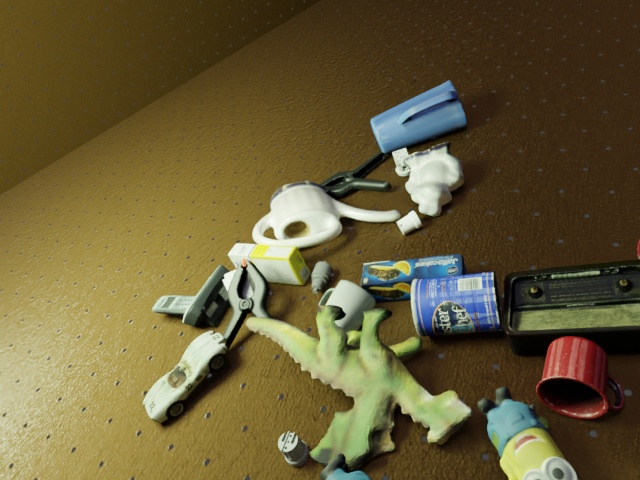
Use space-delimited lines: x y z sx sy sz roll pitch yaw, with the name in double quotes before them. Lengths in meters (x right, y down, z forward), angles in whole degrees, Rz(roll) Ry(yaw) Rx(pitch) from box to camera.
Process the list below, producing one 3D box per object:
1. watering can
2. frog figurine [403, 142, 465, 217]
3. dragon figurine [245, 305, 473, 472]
"watering can" 0.004 -0.063 1.261 0.348 0.101 0.229 -12 35 -5
"frog figurine" 0.270 -0.129 1.205 0.137 0.121 0.161 -10 74 7
"dragon figurine" 0.039 0.243 0.847 0.409 0.119 0.248 -2 54 20
